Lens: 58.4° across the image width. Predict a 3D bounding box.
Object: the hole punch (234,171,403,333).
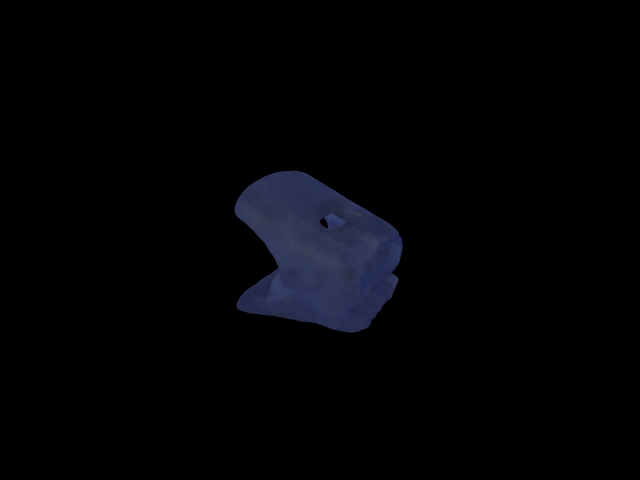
[{"bbox_3d":[0.004,0.001,0.400,0.100,0.091,0.109,7,19,21],"label":"hole punch"}]
